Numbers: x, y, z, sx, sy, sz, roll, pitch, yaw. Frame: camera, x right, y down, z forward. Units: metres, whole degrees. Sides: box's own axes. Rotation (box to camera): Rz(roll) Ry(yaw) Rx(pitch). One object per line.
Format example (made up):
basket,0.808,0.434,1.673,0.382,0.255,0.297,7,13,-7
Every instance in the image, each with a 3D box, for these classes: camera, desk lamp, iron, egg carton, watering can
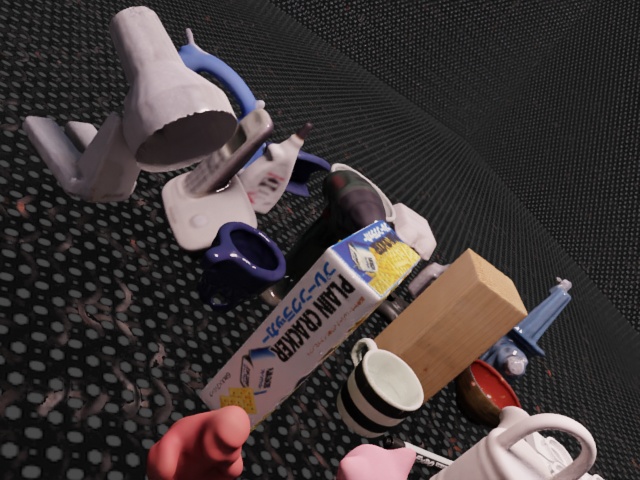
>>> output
camera,0.264,0.097,1.130,0.143,0.100,0.137,45,23,9
desk lamp,-0.217,-0.140,0.656,0.203,0.213,0.118,49,24,17
iron,-0.170,-0.227,0.975,0.258,0.141,0.119,39,23,-6
egg carton,0.194,-0.014,1.258,0.107,0.069,0.150,31,25,-23
watering can,0.218,0.260,0.651,0.101,0.194,0.172,31,25,-24

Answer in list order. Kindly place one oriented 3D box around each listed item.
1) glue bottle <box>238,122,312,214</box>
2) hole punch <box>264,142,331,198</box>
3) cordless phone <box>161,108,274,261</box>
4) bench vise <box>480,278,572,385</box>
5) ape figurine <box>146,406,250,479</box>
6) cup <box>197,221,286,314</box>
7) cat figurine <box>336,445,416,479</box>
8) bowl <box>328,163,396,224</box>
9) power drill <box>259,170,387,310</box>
glue bottle,-0.068,-0.117,0.899,0.078,0.173,0.037,16,33,-45
hole punch,-0.051,-0.148,1.085,0.109,0.091,0.101,13,36,-49
cordless phone,-0.115,-0.071,0.730,0.094,0.185,0.147,17,33,-44
bench vise,0.369,0.172,1.008,0.122,0.219,0.207,36,24,-13
ape figurine,-0.091,0.168,0.461,0.078,0.092,0.076,33,24,-19
cup,-0.107,0.041,0.659,0.091,0.095,0.118,50,24,19
cat figurine,0.056,0.242,0.527,0.128,0.117,0.067,39,23,-4
bowl,0.070,-0.074,1.164,0.168,0.074,0.167,34,24,-17
power drill,0.007,0.003,0.759,0.076,0.208,0.229,33,24,-19
